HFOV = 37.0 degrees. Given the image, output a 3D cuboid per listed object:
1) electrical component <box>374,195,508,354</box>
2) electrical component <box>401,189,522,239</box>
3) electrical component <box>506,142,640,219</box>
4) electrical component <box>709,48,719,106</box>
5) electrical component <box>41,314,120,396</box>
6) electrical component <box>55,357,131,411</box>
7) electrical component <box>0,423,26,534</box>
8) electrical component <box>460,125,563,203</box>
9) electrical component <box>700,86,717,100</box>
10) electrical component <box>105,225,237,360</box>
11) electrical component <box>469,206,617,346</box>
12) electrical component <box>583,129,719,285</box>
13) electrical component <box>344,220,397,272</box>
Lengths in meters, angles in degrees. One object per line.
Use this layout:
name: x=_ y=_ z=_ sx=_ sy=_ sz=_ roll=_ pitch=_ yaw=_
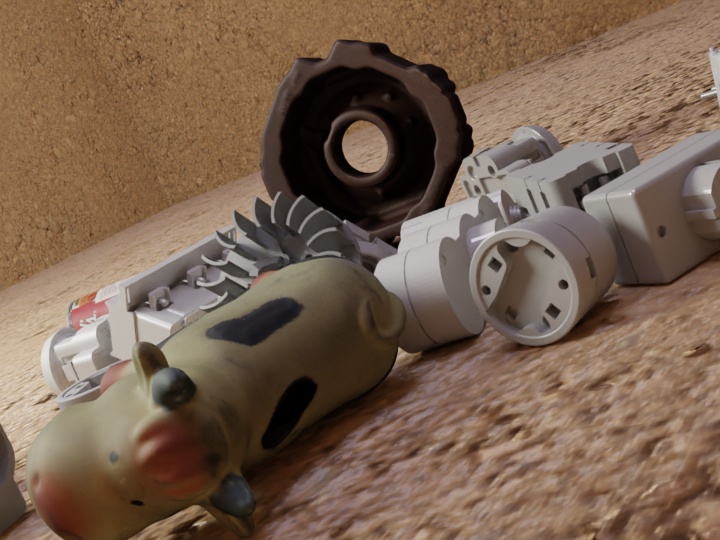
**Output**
electrical component: x=0.064 y=-0.005 z=0.580 sx=0.074 sy=0.052 sz=0.138 roll=-19 pitch=10 yaw=24
electrical component: x=0.072 y=-0.024 z=0.688 sx=0.081 sy=0.043 sz=0.043 roll=-19 pitch=11 yaw=24
electrical component: x=0.122 y=-0.034 z=0.586 sx=0.050 sy=0.055 sz=0.089 roll=-24 pitch=10 yaw=-3
electrical component: x=0.284 y=-0.125 z=0.702 sx=0.096 sy=0.061 sz=0.061 roll=-13 pitch=12 yaw=15
electrical component: x=-0.201 y=0.067 z=0.811 sx=0.057 sy=0.058 sz=0.078 roll=-17 pitch=12 yaw=22
electrical component: x=-0.134 y=0.081 z=0.601 sx=0.055 sy=0.047 sz=0.055 roll=-23 pitch=10 yaw=4
electrical component: x=-0.221 y=0.103 z=0.562 sx=0.056 sy=0.089 sz=0.050 roll=-20 pitch=10 yaw=23
electrical component: x=0.119 y=-0.074 z=0.809 sx=0.057 sy=0.058 sz=0.078 roll=-30 pitch=11 yaw=-19
electrical component: x=0.289 y=-0.140 z=0.792 sx=0.076 sy=0.047 sz=0.083 roll=-13 pitch=14 yaw=48
electrical component: x=-0.120 y=0.027 z=0.792 sx=0.063 sy=0.078 sz=0.121 roll=17 pitch=31 yaw=28
electrical component: x=0.086 y=0.001 z=0.494 sx=0.055 sy=0.055 sz=0.047 roll=-15 pitch=9 yaw=41
electrical component: x=0.164 y=-0.032 z=0.502 sx=0.083 sy=0.047 sz=0.076 roll=-28 pitch=11 yaw=-25
electrical component: x=0.000 y=0.000 z=0.703 sx=0.048 sy=0.066 sz=0.055 roll=-58 pitch=11 yaw=14
